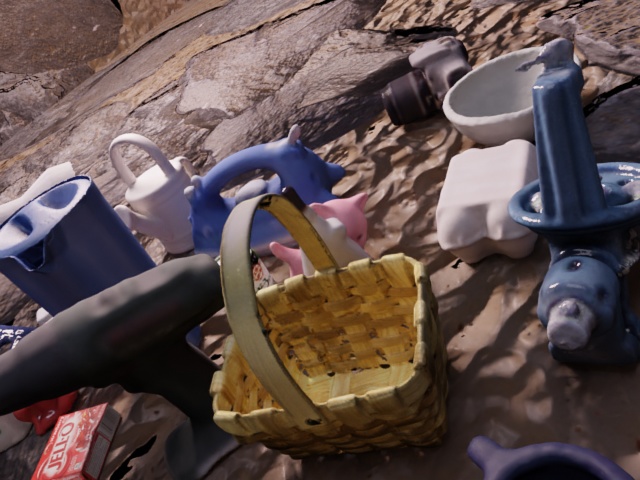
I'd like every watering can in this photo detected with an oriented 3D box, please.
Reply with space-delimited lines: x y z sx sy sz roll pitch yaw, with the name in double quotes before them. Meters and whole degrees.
"watering can" -0.249 -0.075 0.879 0.100 0.194 0.172 -22 34 13

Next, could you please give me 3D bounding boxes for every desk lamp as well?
"desk lamp" -0.399 0.015 0.862 0.203 0.214 0.117 -38 33 -10

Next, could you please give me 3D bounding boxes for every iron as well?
"iron" -0.100 -0.061 0.790 0.257 0.142 0.118 -18 35 19

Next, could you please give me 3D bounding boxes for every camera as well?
"camera" 0.157 -0.241 0.863 0.136 0.101 0.143 -22 34 14

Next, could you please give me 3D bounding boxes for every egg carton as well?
"egg carton" 0.183 -0.044 0.608 0.107 0.070 0.150 -8 39 31

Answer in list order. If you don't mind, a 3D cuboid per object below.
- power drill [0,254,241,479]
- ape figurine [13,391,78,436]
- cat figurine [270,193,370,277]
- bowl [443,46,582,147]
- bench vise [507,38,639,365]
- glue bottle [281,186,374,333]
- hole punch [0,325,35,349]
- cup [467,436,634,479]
"power drill" -0.157 0.128 0.522 0.230 0.209 0.075 -40 34 -14
"ape figurine" -0.349 0.184 0.710 0.077 0.092 0.076 -16 36 22
"cat figurine" 0.006 0.002 0.643 0.127 0.118 0.067 -21 34 15
"bowl" 0.245 -0.167 0.718 0.167 0.075 0.167 -21 34 15
"bench vise" 0.204 -0.026 0.428 0.121 0.220 0.207 -17 35 20
"glue bottle" 0.007 0.014 0.575 0.078 0.173 0.037 -35 33 -5
"hole punch" -0.435 0.168 0.800 0.101 0.091 0.108 -19 35 18
"cup" 0.136 0.173 0.332 0.092 0.095 0.117 -38 33 -10
